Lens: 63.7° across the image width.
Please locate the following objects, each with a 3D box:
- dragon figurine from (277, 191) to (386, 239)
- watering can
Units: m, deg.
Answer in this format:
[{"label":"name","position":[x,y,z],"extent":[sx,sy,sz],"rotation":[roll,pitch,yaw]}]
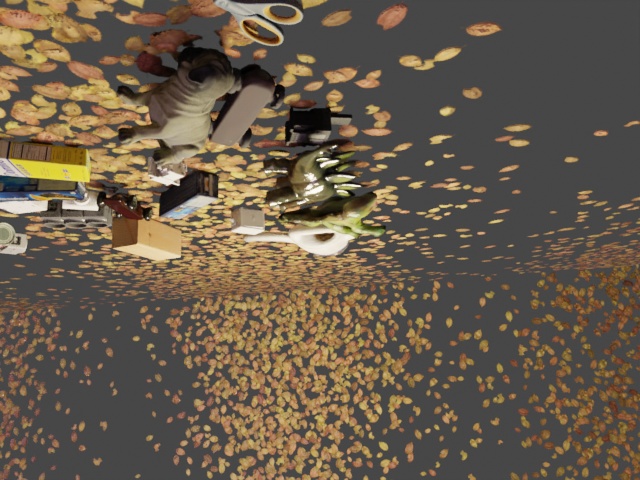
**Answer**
[{"label":"dragon figurine","position":[0.004,-0.064,1.280],"extent":[0.243,0.123,0.408],"rotation":[3,173,-43]},{"label":"watering can","position":[-0.041,-0.011,1.585],"extent":[0.347,0.105,0.222],"rotation":[-4,168,13]}]
